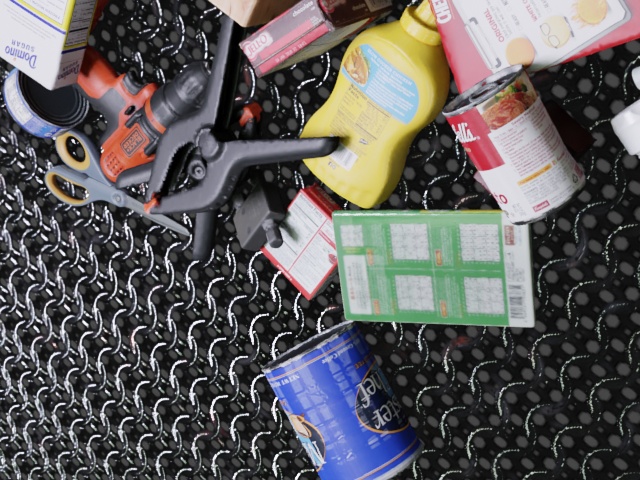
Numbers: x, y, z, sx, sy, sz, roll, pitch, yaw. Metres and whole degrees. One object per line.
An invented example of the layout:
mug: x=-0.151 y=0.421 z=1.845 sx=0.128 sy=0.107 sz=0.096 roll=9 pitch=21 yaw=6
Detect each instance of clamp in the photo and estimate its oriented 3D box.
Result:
clamp: x=-0.094 y=-0.100 z=0.974 sx=0.210 sy=0.036 sz=0.164 roll=-35 pitch=75 yaw=30
clamp: x=-0.108 y=-0.060 z=1.035 sx=0.172 sy=0.039 sz=0.120 roll=-36 pitch=103 yaw=27

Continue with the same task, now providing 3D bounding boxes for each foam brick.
foam brick: x=0.173 y=-0.066 z=0.865 sx=0.051 sy=0.052 sz=0.078 roll=46 pitch=126 yaw=11

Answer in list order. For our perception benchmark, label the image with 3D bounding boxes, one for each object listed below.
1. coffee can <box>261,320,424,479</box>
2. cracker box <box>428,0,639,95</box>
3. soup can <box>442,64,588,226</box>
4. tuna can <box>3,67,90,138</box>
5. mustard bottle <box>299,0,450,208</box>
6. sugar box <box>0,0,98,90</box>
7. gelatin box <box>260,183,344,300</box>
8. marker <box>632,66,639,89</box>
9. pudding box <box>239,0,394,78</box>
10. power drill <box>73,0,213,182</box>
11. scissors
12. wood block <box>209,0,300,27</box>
coffee can: x=0.022 y=0.161 z=1.018 sx=0.103 sy=0.102 sz=0.140 roll=-28 pitch=91 yaw=37
cracker box: x=0.183 y=-0.218 z=0.792 sx=0.214 sy=0.072 sz=0.164 roll=-15 pitch=98 yaw=37
soup can: x=0.146 y=-0.070 z=0.795 sx=0.069 sy=0.068 sz=0.102 roll=-24 pitch=105 yaw=37
tuna can: x=-0.287 y=-0.151 z=1.119 sx=0.034 sy=0.086 sz=0.086 roll=-27 pitch=92 yaw=39
mustard bottle: x=0.057 y=-0.127 z=0.916 sx=0.096 sy=0.058 sz=0.192 roll=43 pitch=126 yaw=19
sugar box: x=-0.258 y=-0.243 z=1.020 sx=0.093 sy=0.048 sz=0.176 roll=34 pitch=125 yaw=17
gelatin box: x=-0.007 y=0.001 z=1.024 sx=0.073 sy=0.030 sz=0.089 roll=45 pitch=124 yaw=12
marker: x=0.288 y=-0.142 z=0.782 sx=0.121 sy=0.020 sz=0.020 roll=-25 pitch=93 yaw=37
pudding box: x=-0.001 y=-0.182 z=0.899 sx=0.090 sy=0.113 sz=0.039 roll=-25 pitch=94 yaw=37
power drill: x=-0.198 y=-0.171 z=1.069 sx=0.185 sy=0.057 sz=0.188 roll=-38 pitch=84 yaw=35
scissors: x=-0.221 y=-0.066 z=1.150 sx=0.202 sy=0.016 sz=0.096 roll=11 pitch=113 yaw=30
wood block: x=-0.031 y=-0.294 z=0.894 sx=0.091 sy=0.090 sz=0.206 roll=39 pitch=125 yaw=16
